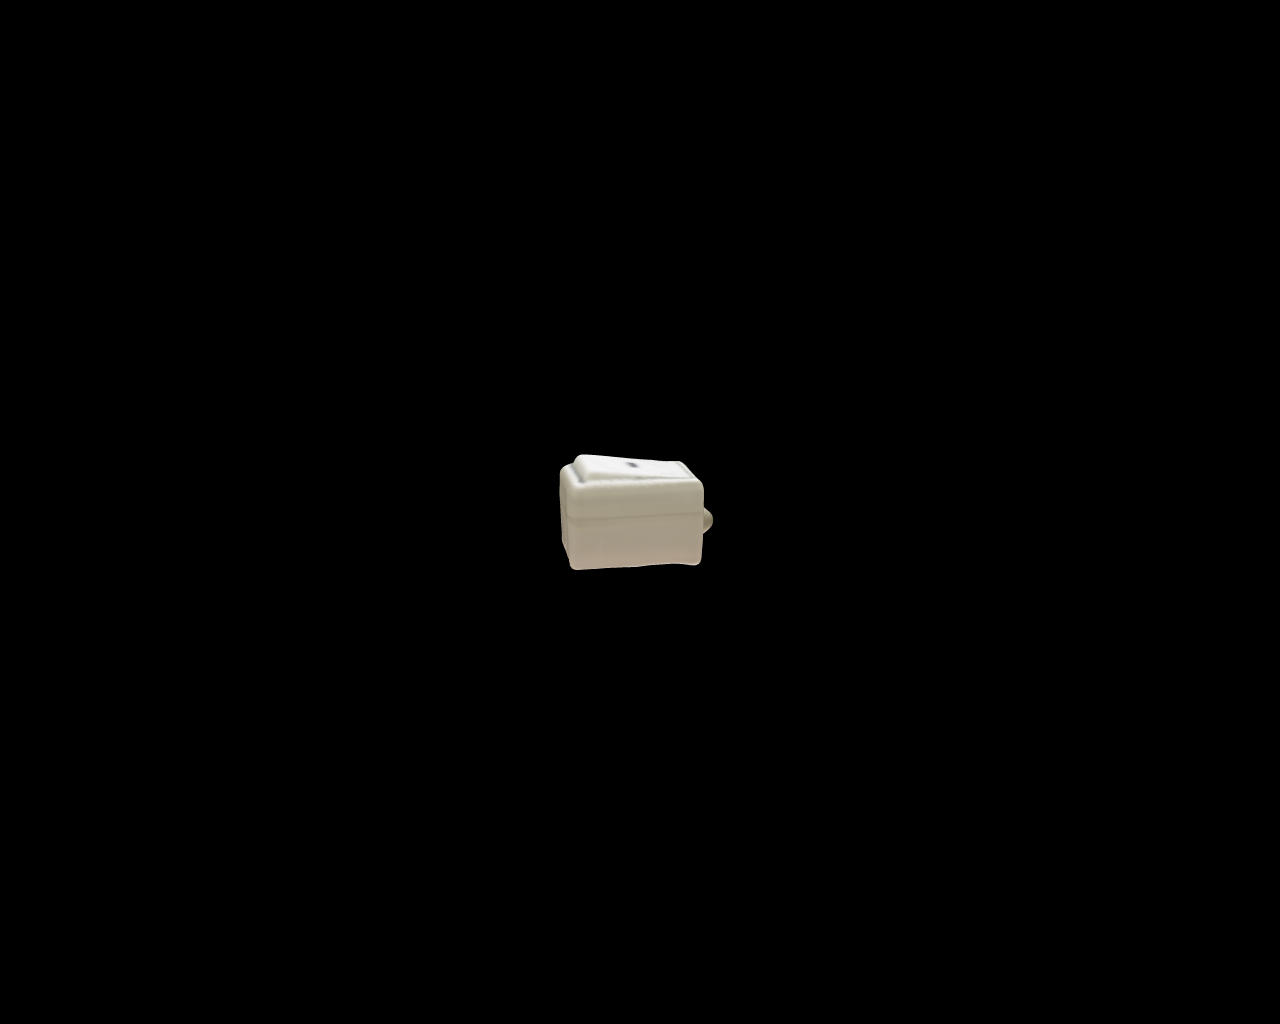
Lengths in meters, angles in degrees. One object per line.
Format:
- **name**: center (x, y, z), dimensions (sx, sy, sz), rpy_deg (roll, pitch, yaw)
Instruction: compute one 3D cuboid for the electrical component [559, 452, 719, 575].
- **electrical component**: center (0.001, -0.003, 0.650), dimensions (0.096, 0.061, 0.062), rpy_deg (-3, 16, -9)
